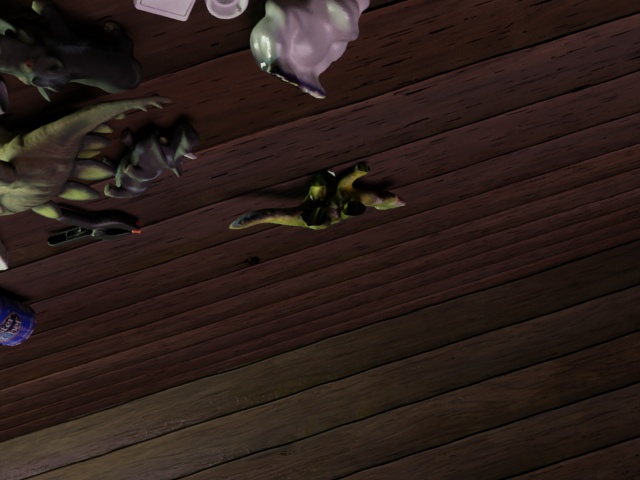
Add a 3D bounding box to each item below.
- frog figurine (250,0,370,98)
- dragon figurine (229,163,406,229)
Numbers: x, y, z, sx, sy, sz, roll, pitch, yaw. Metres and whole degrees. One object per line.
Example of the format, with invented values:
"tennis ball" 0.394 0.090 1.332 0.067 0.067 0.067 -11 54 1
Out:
"frog figurine" -0.015 -0.285 0.691 0.136 0.124 0.158 17 103 -40
"dragon figurine" 0.004 -0.060 1.185 0.411 0.124 0.239 -14 165 -6
